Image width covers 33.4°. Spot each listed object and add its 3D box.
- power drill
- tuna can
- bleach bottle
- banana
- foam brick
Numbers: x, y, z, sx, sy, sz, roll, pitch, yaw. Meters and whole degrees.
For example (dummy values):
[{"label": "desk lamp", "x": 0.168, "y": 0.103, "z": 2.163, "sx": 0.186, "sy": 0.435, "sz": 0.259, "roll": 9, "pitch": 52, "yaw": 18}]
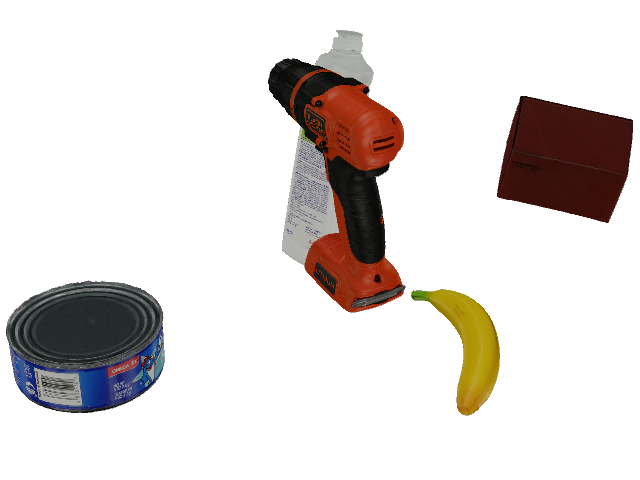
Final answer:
[{"label": "power drill", "x": 0.012, "y": -0.049, "z": 0.887, "sx": 0.057, "sy": 0.188, "sz": 0.185, "roll": -18, "pitch": 31, "yaw": -18}, {"label": "tuna can", "x": -0.130, "y": 0.059, "z": 0.599, "sx": 0.086, "sy": 0.034, "sz": 0.086, "roll": 0, "pitch": 29, "yaw": 0}, {"label": "bleach bottle", "x": 0.019, "y": -0.095, "z": 1.137, "sx": 0.067, "sy": 0.251, "sz": 0.103, "roll": -9, "pitch": 25, "yaw": -41}, {"label": "banana", "x": 0.153, "y": 0.108, "z": 1.118, "sx": 0.069, "sy": 0.037, "sz": 0.198, "roll": -25, "pitch": 33, "yaw": 4}, {"label": "foam brick", "x": 0.163, "y": -0.055, "z": 0.713, "sx": 0.078, "sy": 0.051, "sz": 0.053, "roll": 14, "pitch": -35, "yaw": 6}]
